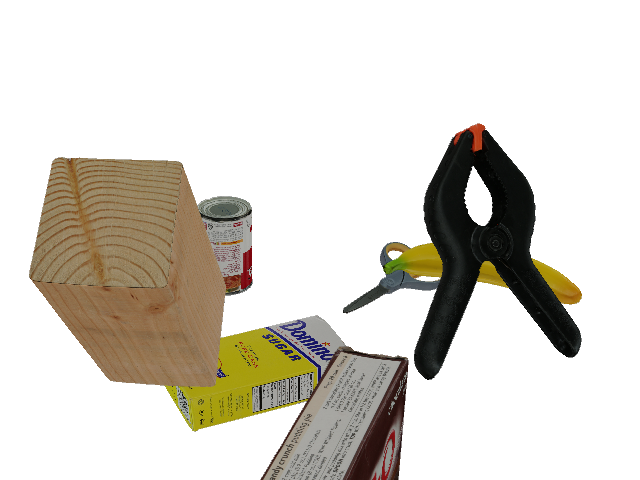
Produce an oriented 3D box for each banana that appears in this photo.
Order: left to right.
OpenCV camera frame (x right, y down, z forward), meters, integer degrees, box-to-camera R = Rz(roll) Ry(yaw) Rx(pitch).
[{"bbox_3d":[0.166,0.032,1.091,0.198,0.037,0.069,7,36,11],"label":"banana"}]

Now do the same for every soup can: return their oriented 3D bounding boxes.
[{"bbox_3d":[-0.116,0.006,1.285,0.068,0.102,0.068,1,26,-1],"label":"soup can"}]

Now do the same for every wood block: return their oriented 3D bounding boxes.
[{"bbox_3d":[-0.129,0.031,0.768,0.090,0.091,0.206,3,-25,5],"label":"wood block"}]

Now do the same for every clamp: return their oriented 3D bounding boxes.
[{"bbox_3d":[0.103,0.011,0.718,0.120,0.171,0.039,-15,-3,-23],"label":"clamp"}]

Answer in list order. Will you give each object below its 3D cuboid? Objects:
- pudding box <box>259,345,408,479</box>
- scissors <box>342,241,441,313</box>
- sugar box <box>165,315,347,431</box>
[{"bbox_3d":[0.006,0.113,0.467,0.039,0.090,0.113,10,29,13],"label":"pudding box"},{"bbox_3d":[0.073,0.042,1.285,0.201,0.016,0.096,-10,41,-42],"label":"scissors"},{"bbox_3d":[-0.061,0.129,1.064,0.176,0.048,0.093,-14,31,-21],"label":"sugar box"}]
